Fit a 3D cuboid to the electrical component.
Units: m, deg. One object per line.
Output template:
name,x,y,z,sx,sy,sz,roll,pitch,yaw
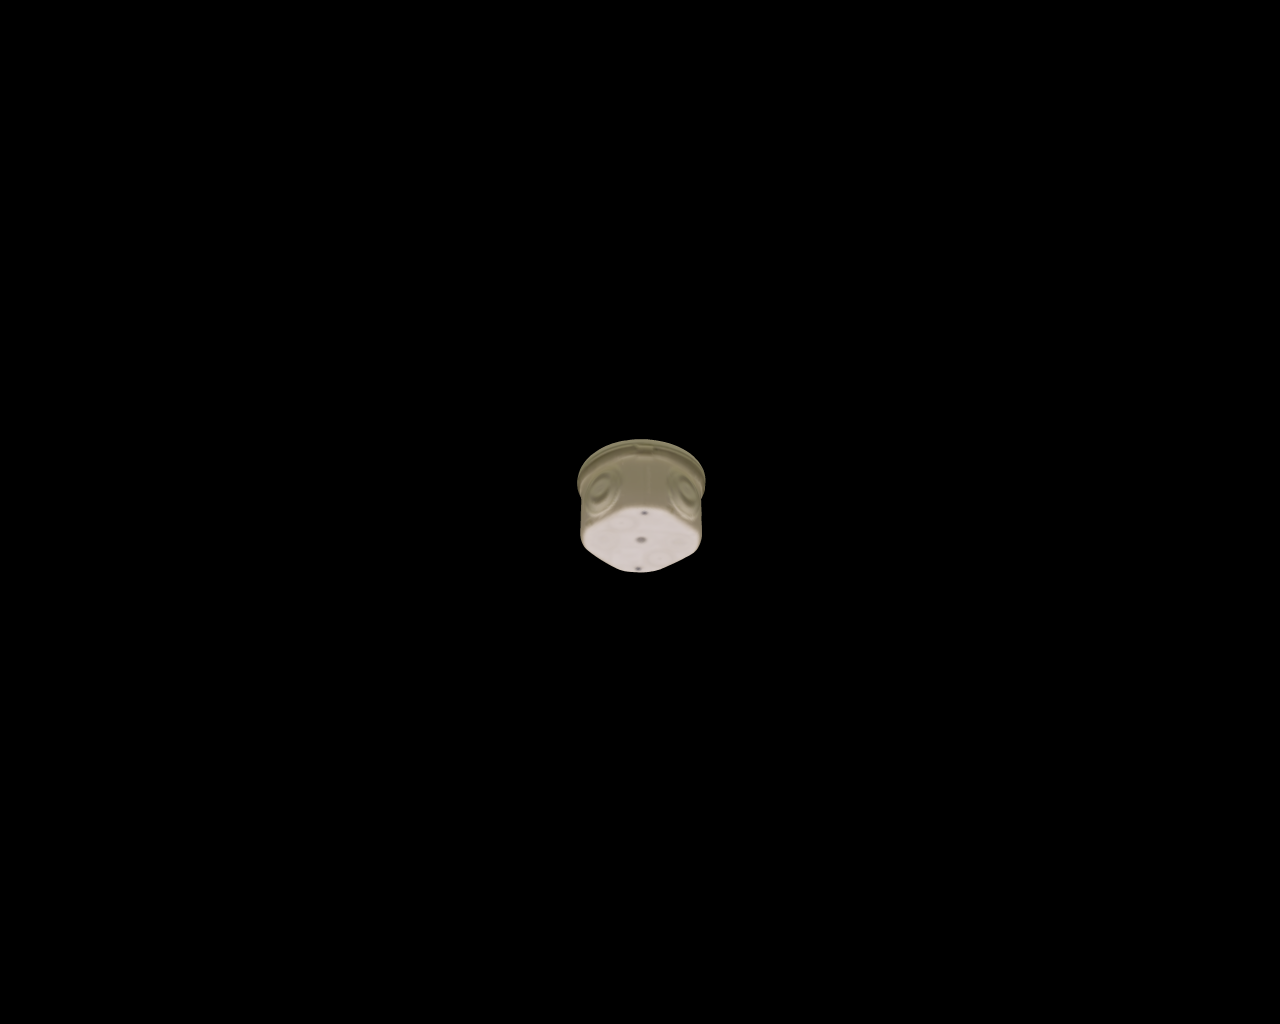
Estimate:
electrical component,0.001,-0.003,0.650,0.080,0.051,0.080,0,-35,0
